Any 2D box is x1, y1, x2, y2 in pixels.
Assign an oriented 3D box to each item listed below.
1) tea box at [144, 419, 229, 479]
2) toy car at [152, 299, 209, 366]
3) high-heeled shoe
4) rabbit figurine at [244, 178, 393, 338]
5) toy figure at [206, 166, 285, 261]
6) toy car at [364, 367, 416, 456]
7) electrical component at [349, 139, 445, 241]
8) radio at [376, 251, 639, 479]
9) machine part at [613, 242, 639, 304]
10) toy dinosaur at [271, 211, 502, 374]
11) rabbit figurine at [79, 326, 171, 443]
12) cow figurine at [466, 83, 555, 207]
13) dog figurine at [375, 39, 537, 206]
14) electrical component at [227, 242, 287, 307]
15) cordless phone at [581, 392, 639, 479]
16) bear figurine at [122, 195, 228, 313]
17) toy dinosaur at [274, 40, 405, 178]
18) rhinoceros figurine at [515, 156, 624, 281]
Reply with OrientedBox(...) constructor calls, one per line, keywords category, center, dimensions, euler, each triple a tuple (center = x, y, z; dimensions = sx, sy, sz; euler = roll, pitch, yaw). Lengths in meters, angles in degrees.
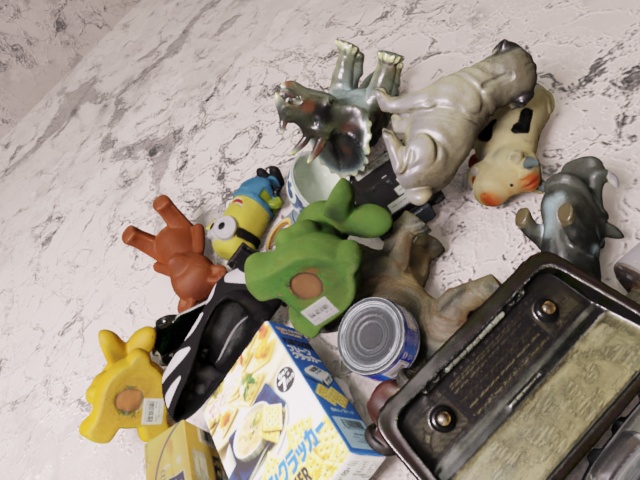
OrientedBox(category="tea box", center=(-0.147, 0.314, 0.634), dimensions=(0.068, 0.098, 0.170), euler=(-34, 41, 8))
OrientedBox(category="toy car", center=(-0.179, 0.133, 0.828), dimensions=(0.202, 0.056, 0.073), euler=(-26, 69, 19))
OrientedBox(category="high-heeled shoe", center=(-0.116, 0.125, 0.697), dimensions=(0.249, 0.086, 0.145), euler=(-41, 27, 22))
OrientedBox(category="rabbit figurine", center=(-0.001, -0.002, 0.639), dimensions=(0.159, 0.121, 0.170), euler=(-46, 19, 27))
OrientedBox(category="toy figure", center=(-0.118, -0.044, 0.920), dimensions=(0.180, 0.089, 0.082), euler=(-57, 13, -29))
OrientedBox(category="toy car", center=(0.124, 0.208, 0.499), dimensions=(0.202, 0.053, 0.089), euler=(39, 110, 30))
OrientedBox(category="electrical component", center=(0.110, -0.067, 0.781), dimensions=(0.115, 0.058, 0.134), euler=(-35, 44, 11))
OrientedBox(category="radio", center=(0.165, 0.125, 0.450), dimensions=(0.229, 0.073, 0.131), euler=(-41, 61, -13))
OrientedBox(category="machine part", center=(0.375, -0.004, 0.515), dimensions=(0.243, 0.079, 0.079), euler=(-40, 42, 1))
OrientedBox(category="toy dinosaur", center=(0.078, 0.064, 0.668), dimensions=(0.198, 0.105, 0.472), euler=(-47, 38, 0))
OrientedBox(category="rabbit figurine", center=(-0.297, 0.213, 0.803), dimensions=(0.173, 0.122, 0.162), euler=(164, 102, -64))
OrientedBox(category="cow figurine", center=(0.253, -0.125, 0.708), dimensions=(0.127, 0.085, 0.195), euler=(6, 60, 47))
OrientedBox(category="dog figurine", center=(0.180, -0.140, 0.659), dimensions=(0.191, 0.121, 0.172), euler=(-15, 79, 20))
OrientedBox(category="electrical component", center=(-0.081, 0.055, 0.813), dimensions=(0.119, 0.074, 0.048), euler=(23, 72, 50))
OrientedBox(category="cordless phone", center=(0.252, 0.154, 0.398), dimensions=(0.146, 0.184, 0.089), euler=(-47, 41, -5))
OrientedBox(category="bear figurine", center=(-0.249, 0.028, 0.926), dimensions=(0.120, 0.131, 0.196), euler=(-43, 36, 3))
OrientedBox(category="toy dinosaur", center=(0.061, -0.204, 0.857), dimensions=(0.131, 0.405, 0.192), euler=(21, 106, 12))
OrientedBox(category="rhinoceros figurine", center=(0.273, -0.003, 0.572), dimensions=(0.073, 0.112, 0.190), euler=(-25, 51, 61))
